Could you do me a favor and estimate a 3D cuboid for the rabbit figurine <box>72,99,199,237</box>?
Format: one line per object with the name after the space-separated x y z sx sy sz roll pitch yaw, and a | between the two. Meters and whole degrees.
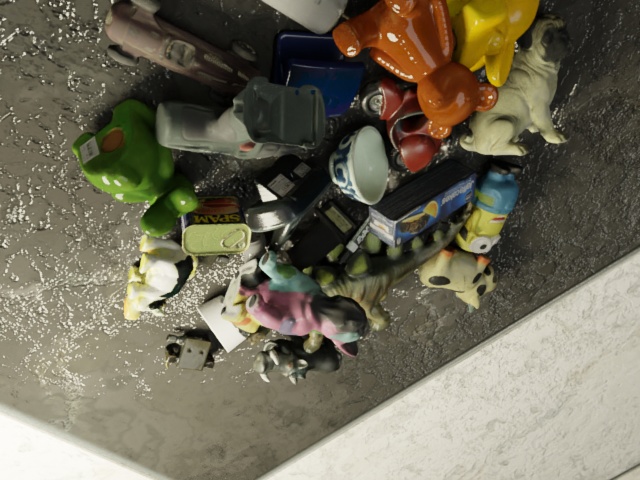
-0.223 -0.085 0.740 0.121 0.159 0.170 -42 145 3 | rabbit figurine

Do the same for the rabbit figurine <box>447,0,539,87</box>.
0.239 -0.297 0.752 0.173 0.122 0.162 -32 137 -19 | rabbit figurine

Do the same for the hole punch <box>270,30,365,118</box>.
-0.007 -0.216 0.741 0.142 0.092 0.115 -6 132 -20 | hole punch

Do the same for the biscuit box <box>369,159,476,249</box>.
0.174 -0.064 0.896 0.203 0.063 0.059 -30 136 -26 | biscuit box

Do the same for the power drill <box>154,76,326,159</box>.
-0.079 -0.147 0.690 0.232 0.207 0.086 1 97 -33 | power drill

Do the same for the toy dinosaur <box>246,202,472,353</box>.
0.072 0.074 0.987 0.471 0.105 0.198 -25 130 -1 | toy dinosaur

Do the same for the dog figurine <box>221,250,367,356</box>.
-0.030 0.117 0.879 0.219 0.108 0.191 28 150 -23 | dog figurine

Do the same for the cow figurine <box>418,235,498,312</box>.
0.280 0.072 1.074 0.195 0.086 0.127 12 116 -30 | cow figurine

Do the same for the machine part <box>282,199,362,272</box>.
-0.002 -0.003 0.902 0.139 0.084 0.039 -44 168 -11 | machine part

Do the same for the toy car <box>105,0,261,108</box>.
-0.170 -0.237 0.687 0.202 0.053 0.089 20 115 -31 | toy car

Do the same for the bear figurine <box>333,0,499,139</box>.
0.128 -0.219 0.681 0.120 0.132 0.195 -25 100 38 | bear figurine

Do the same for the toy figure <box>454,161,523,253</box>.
0.307 -0.059 0.984 0.082 0.089 0.180 8 116 -10 | toy figure

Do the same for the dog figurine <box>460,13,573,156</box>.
0.299 -0.240 0.838 0.172 0.121 0.190 -19 117 -9 | dog figurine

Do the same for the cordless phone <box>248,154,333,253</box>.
-0.064 -0.029 0.840 0.089 0.146 0.184 31 130 5 | cordless phone

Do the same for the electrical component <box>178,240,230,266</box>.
-0.186 0.010 0.895 0.094 0.021 0.063 21 117 -31 | electrical component

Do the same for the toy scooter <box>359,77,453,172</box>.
0.150 -0.179 0.807 0.135 0.075 0.183 -15 140 21 | toy scooter

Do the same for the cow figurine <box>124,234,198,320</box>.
-0.264 0.070 0.881 0.098 0.068 0.167 11 131 -27 | cow figurine

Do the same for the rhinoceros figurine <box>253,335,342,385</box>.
-0.047 0.235 1.067 0.190 0.112 0.073 9 126 -35 | rhinoceros figurine

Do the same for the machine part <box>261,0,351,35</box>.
-0.050 -0.321 0.645 0.243 0.079 0.079 21 117 -31 | machine part

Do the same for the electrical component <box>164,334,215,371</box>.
-0.250 0.217 1.024 0.102 0.045 0.078 10 94 -29 | electrical component
